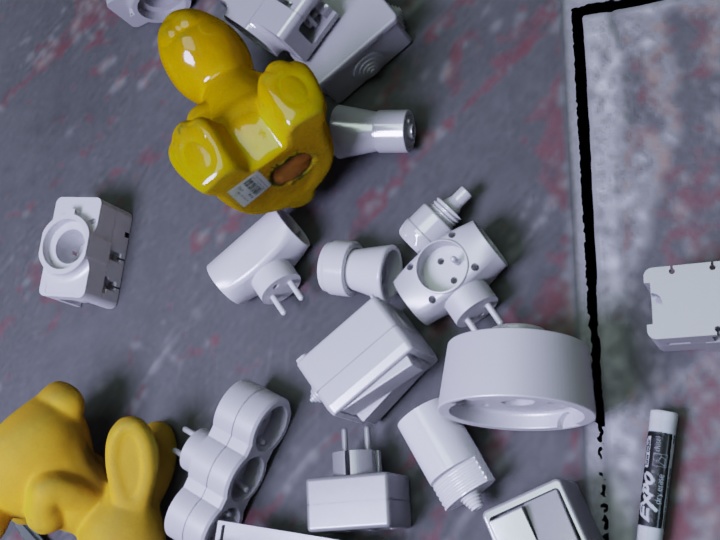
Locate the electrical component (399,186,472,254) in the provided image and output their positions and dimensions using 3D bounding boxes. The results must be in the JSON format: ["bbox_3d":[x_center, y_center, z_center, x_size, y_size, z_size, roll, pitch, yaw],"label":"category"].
[{"bbox_3d":[0.062,-0.040,0.837,0.061,0.035,0.035,-45,64,5],"label":"electrical component"}]

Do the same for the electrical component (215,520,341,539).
[{"bbox_3d":[-0.052,0.234,0.797,0.121,0.063,0.078,3,77,24],"label":"electrical component"}]

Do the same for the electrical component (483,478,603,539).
[{"bbox_3d":[0.132,0.196,0.728,0.062,0.061,0.096,-28,67,15],"label":"electrical component"}]

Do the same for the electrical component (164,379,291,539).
[{"bbox_3d":[-0.118,0.150,0.854,0.074,0.052,0.138,24,87,27],"label":"electrical component"}]

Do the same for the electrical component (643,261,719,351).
[{"bbox_3d":[0.243,0.025,0.728,0.089,0.056,0.050,-6,74,22],"label":"electrical component"}]

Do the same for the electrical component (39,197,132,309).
[{"bbox_3d":[-0.245,-0.016,0.951,0.050,0.056,0.089,2,77,24],"label":"electrical component"}]

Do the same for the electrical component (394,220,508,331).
[{"bbox_3d":[0.078,0.016,0.809,0.077,0.044,0.079,-38,65,10],"label":"electrical component"}]

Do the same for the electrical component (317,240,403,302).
[{"bbox_3d":[0.000,0.000,0.847,0.055,0.045,0.045,6,79,26],"label":"electrical component"}]

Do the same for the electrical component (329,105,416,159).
[{"bbox_3d":[0.013,-0.112,0.874,0.065,0.044,0.044,2,77,19],"label":"electrical component"}]

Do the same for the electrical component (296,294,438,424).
[{"bbox_3d":[0.003,0.076,0.816,0.096,0.062,0.061,-41,64,9],"label":"electrical component"}]

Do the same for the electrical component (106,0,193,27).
[{"bbox_3d":[-0.189,-0.268,0.997,0.089,0.050,0.055,-21,69,17],"label":"electrical component"}]

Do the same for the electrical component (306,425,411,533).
[{"bbox_3d":[-0.002,0.155,0.805,0.066,0.047,0.076,-9,73,21],"label":"electrical component"}]

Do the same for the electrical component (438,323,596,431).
[{"bbox_3d":[0.109,0.071,0.748,0.108,0.108,0.060,-4,69,23],"label":"electrical component"}]

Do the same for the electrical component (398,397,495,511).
[{"bbox_3d":[0.066,0.138,0.783,0.043,0.043,0.081,-35,66,11],"label":"electrical component"}]

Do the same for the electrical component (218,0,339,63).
[{"bbox_3d":[-0.073,-0.213,0.875,0.089,0.050,0.055,37,92,27],"label":"electrical component"}]

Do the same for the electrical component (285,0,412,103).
[{"bbox_3d":[-0.016,-0.202,0.905,0.100,0.048,0.099,-39,65,9],"label":"electrical component"}]

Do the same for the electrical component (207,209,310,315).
[{"bbox_3d":[-0.074,0.001,0.880,0.077,0.043,0.079,-40,64,9],"label":"electrical component"}]
